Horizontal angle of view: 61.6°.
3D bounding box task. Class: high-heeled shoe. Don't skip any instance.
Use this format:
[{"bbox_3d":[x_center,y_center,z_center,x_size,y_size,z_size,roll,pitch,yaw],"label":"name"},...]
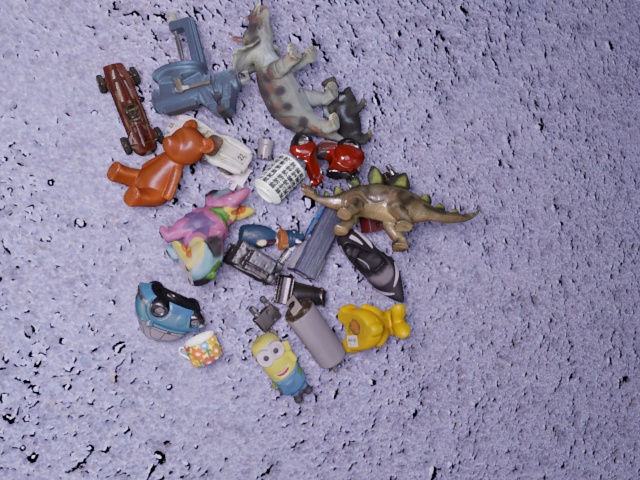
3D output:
[{"bbox_3d":[0.133,0.070,1.324,0.086,0.145,0.248,-40,94,13],"label":"high-heeled shoe"}]

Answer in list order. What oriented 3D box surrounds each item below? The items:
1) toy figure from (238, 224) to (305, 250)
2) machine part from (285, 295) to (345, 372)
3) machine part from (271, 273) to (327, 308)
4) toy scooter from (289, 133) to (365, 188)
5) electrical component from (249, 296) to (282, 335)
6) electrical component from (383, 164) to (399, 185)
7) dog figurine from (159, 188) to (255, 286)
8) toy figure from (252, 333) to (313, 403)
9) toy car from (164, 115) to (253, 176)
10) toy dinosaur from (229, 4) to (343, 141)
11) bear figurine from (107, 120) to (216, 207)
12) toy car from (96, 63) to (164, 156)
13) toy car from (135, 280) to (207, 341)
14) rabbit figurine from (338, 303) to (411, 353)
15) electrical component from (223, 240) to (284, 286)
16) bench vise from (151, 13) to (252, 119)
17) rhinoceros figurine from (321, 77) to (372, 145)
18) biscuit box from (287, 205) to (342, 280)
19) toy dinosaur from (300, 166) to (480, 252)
[{"bbox_3d":[-0.113,-0.008,1.263,0.154,0.058,0.064,7,64,-21],"label":"toy figure"},{"bbox_3d":[-0.010,0.223,1.276,0.079,0.079,0.243,-42,117,-20],"label":"machine part"},{"bbox_3d":[-0.046,0.128,1.302,0.139,0.039,0.084,15,76,-22],"label":"machine part"},{"bbox_3d":[0.020,-0.173,1.234,0.184,0.075,0.135,6,58,-16],"label":"toy scooter"},{"bbox_3d":[-0.124,0.182,1.273,0.063,0.021,0.094,-44,105,-20],"label":"electrical component"},{"bbox_3d":[0.186,-0.139,1.416,0.102,0.045,0.078,54,41,-17],"label":"electrical component"},{"bbox_3d":[-0.224,-0.021,1.161,0.219,0.192,0.108,-34,146,-19],"label":"dog figurine"},{"bbox_3d":[-0.093,0.297,1.254,0.082,0.089,0.180,-48,116,-30],"label":"toy figure"},{"bbox_3d":[-0.247,-0.209,1.187,0.202,0.056,0.073,27,77,0],"label":"toy car"},{"bbox_3d":[-0.071,-0.337,1.256,0.404,0.192,0.131,61,39,-26],"label":"toy dinosaur"},{"bbox_3d":[-0.320,-0.161,1.107,0.196,0.120,0.132,-47,155,18],"label":"bear figurine"},{"bbox_3d":[-0.404,-0.278,1.144,0.089,0.053,0.202,-22,98,-20],"label":"toy car"},{"bbox_3d":[-0.330,0.162,1.144,0.161,0.109,0.103,30,99,-32],"label":"toy car"},{"bbox_3d":[0.152,0.205,1.344,0.173,0.162,0.122,1,71,-43],"label":"rabbit figurine"},{"bbox_3d":[-0.149,0.051,1.204,0.115,0.134,0.058,31,77,-23],"label":"electrical component"},{"bbox_3d":[-0.267,-0.374,1.148,0.224,0.129,0.240,-15,88,15],"label":"bench vise"},{"bbox_3d":[0.059,-0.315,1.351,0.112,0.073,0.190,-21,99,-13],"label":"rhinoceros figurine"},{"bbox_3d":[-0.003,-0.004,1.313,0.063,0.059,0.202,32,76,-20],"label":"biscuit box"},{"bbox_3d":[0.178,-0.080,1.292,0.471,0.105,0.199,14,49,-12],"label":"toy dinosaur"}]
